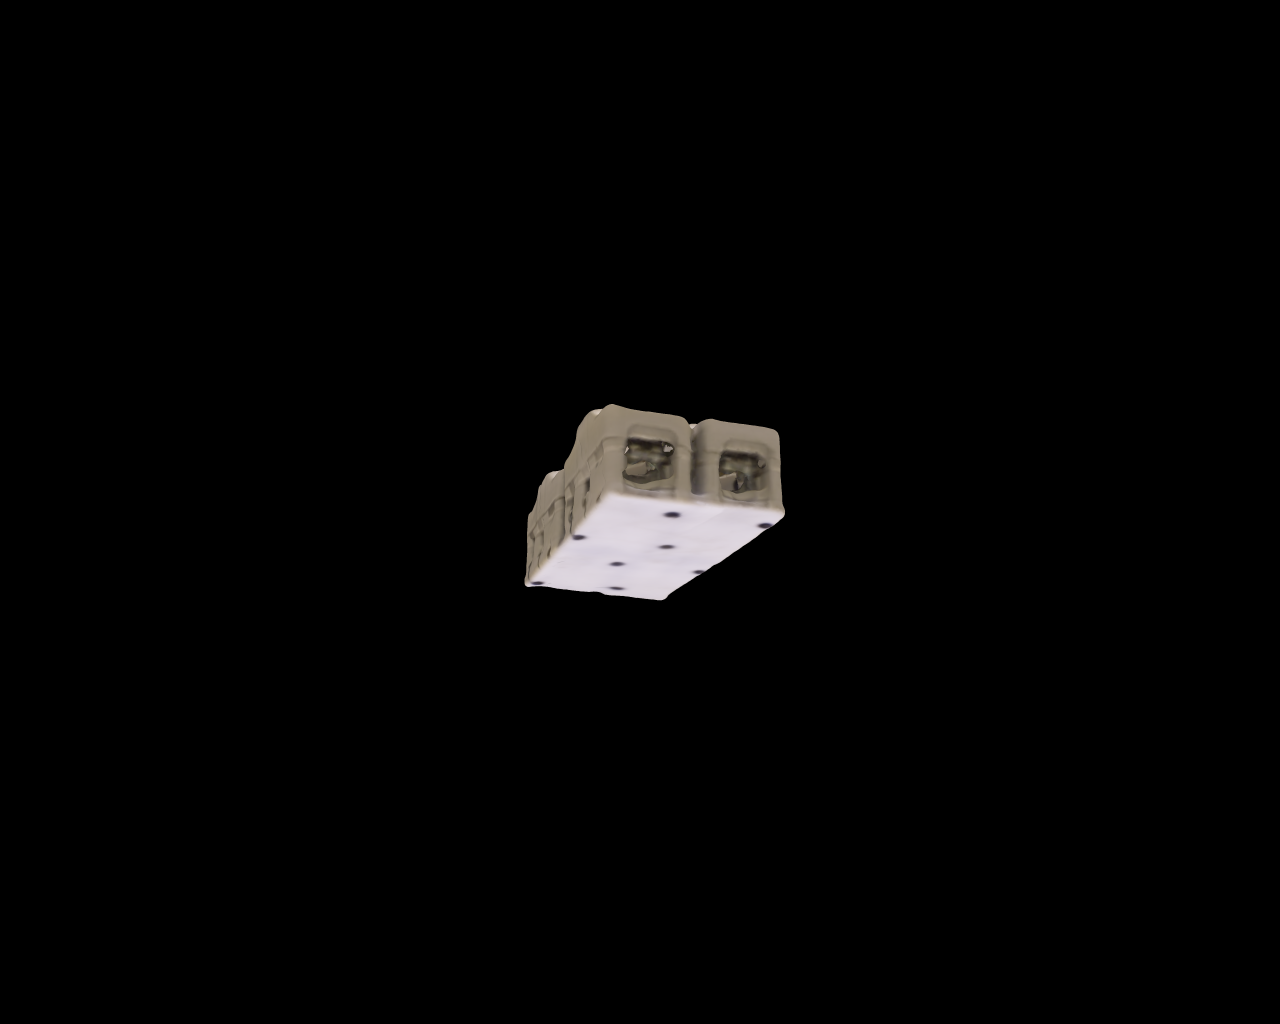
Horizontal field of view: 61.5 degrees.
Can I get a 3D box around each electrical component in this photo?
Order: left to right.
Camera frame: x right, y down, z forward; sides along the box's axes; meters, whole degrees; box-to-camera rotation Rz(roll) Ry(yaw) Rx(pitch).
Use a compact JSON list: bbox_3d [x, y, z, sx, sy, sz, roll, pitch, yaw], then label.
[{"bbox_3d":[0.001,-0.003,0.650,0.105,0.060,0.186,7,-21,-18],"label":"electrical component"}]
